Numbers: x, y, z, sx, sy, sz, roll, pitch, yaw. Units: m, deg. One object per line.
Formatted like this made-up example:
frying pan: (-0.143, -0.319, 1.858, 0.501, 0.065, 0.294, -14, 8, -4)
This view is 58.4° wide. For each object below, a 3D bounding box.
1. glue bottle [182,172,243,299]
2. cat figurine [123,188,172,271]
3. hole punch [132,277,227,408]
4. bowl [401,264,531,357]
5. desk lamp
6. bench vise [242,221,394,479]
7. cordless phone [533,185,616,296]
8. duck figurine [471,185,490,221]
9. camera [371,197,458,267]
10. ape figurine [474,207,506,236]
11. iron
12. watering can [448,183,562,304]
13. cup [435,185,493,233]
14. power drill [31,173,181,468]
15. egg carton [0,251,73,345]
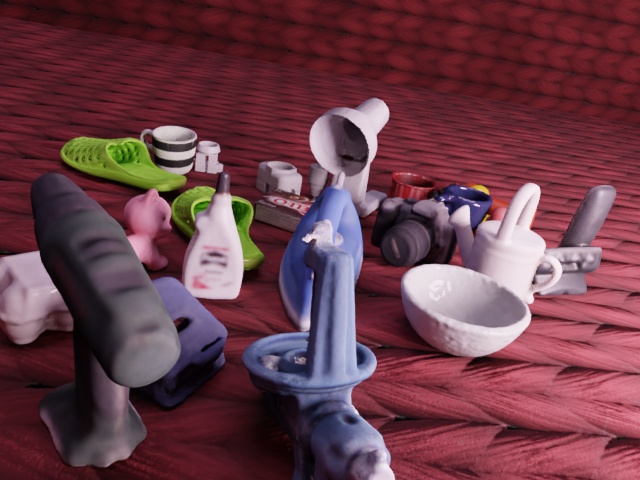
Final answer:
glue bottle: (-0.132, -0.006, 0.730, 0.078, 0.173, 0.037, 4, 25, -15)
cat figurine: (-0.243, -0.013, 0.768, 0.067, 0.118, 0.128, 16, 25, 11)
hole punch: (-0.155, 0.100, 0.593, 0.101, 0.091, 0.109, 20, 26, 19)
bowl: (0.179, 0.101, 0.746, 0.167, 0.075, 0.167, 9, 25, -4)
desk lamp: (0.065, -0.157, 1.087, 0.117, 0.213, 0.204, 20, 26, 20)
bench vise: (0.017, 0.108, 0.491, 0.122, 0.220, 0.206, -12, 33, -40)
cordless phone: (0.399, -0.007, 0.936, 0.148, 0.185, 0.094, -3, 28, -27)
duck figurine: (0.313, -0.065, 1.145, 0.078, 0.086, 0.104, -1, 27, -23)
camera: (0.147, -0.017, 0.955, 0.142, 0.101, 0.137, 25, 28, 29)
ape figurine: (0.319, -0.017, 1.036, 0.078, 0.092, 0.076, 9, 25, -4)
iron: (0.007, 0.003, 0.807, 0.118, 0.141, 0.258, 12, 25, 3)
watering can: (0.269, 0.005, 0.845, 0.172, 0.194, 0.101, 17, 25, 13)
cup: (0.255, -0.044, 1.064, 0.118, 0.095, 0.091, -3, 28, -28)
power drill: (-0.196, 0.075, 0.489, 0.076, 0.208, 0.228, -12, 33, -40)
egg carton: (-0.296, 0.057, 0.653, 0.151, 0.069, 0.107, -15, 35, -43)
